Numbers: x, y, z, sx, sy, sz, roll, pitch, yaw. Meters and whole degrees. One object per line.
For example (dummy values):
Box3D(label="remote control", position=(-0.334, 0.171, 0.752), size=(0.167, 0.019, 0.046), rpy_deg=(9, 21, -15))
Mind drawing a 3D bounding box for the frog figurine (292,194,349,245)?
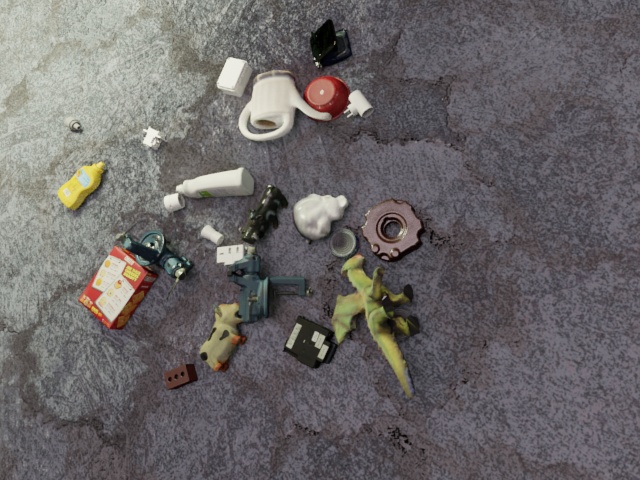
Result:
Box3D(label="frog figurine", position=(0.005, -0.075, 1.488), size=(0.158, 0.121, 0.141), rpy_deg=(-26, 50, 22))

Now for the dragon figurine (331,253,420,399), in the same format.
Box3D(label="dragon figurine", position=(0.128, 0.217, 1.366), size=(0.239, 0.121, 0.418), rpy_deg=(-28, 56, 43))

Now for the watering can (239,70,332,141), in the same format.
Box3D(label="watering can", position=(-0.112, -0.427, 1.613), size=(0.346, 0.103, 0.227), rpy_deg=(-6, 74, 30))
